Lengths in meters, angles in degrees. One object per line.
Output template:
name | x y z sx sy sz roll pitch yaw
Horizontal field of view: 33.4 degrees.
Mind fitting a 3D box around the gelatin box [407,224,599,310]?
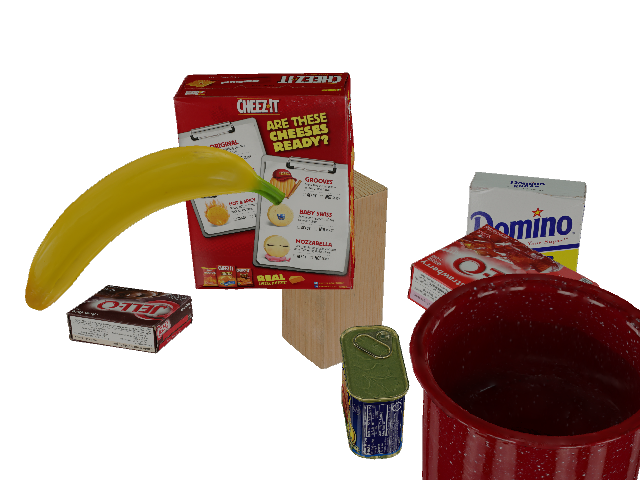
gelatin box | 0.109 0.031 0.639 0.073 0.030 0.089 -26 44 -37

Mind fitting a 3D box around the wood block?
wood block | 0.013 0.030 1.230 0.090 0.206 0.090 -17 32 -30

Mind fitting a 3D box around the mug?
mug | 0.092 0.073 0.402 0.117 0.081 0.093 5 36 10

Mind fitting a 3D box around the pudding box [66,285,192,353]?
pudding box | -0.213 0.087 1.200 0.114 0.039 0.090 4 19 19

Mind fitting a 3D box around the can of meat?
can of meat | 0.049 0.146 1.021 0.057 0.084 0.102 -3 36 -4

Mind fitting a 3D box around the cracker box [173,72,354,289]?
cracker box | -0.049 -0.056 1.056 0.164 0.214 0.072 0 30 5

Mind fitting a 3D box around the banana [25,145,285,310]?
banana | -0.127 -0.017 0.734 0.198 0.069 0.037 -23 8 6

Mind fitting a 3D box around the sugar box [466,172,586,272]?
sugar box | 0.165 0.036 0.886 0.093 0.176 0.048 6 23 14
